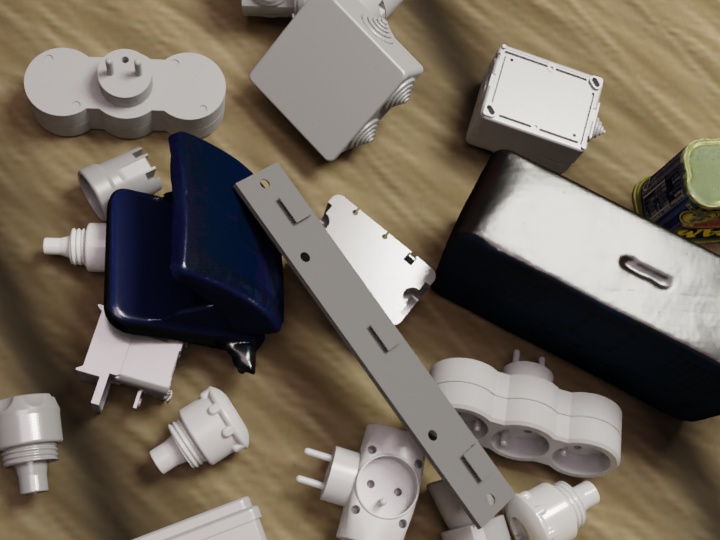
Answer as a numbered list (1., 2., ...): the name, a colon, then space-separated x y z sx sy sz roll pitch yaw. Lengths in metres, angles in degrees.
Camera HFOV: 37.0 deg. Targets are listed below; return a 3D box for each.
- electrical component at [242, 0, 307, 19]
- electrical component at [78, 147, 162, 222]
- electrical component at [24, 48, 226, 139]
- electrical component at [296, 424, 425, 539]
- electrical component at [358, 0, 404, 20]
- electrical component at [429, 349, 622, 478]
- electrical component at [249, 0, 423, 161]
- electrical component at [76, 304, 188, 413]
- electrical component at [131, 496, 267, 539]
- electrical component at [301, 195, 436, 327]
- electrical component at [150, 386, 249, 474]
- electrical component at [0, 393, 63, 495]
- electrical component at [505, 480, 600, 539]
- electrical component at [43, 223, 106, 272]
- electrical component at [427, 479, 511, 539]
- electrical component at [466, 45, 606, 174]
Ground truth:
1. electrical component: -0.061 -0.224 0.793 0.051 0.080 0.080 1 74 -3
2. electrical component: -0.167 -0.061 0.751 0.046 0.040 0.040 -30 80 -21
3. electrical component: -0.164 -0.129 0.752 0.138 0.073 0.052 1 74 -8
4. electrical component: -0.002 0.140 0.715 0.079 0.044 0.077 17 72 -3
5. electrical component: 0.002 -0.208 0.811 0.055 0.055 0.047 42 69 5
6. electrical component: 0.114 0.088 0.744 0.138 0.052 0.073 16 53 -4
7. electrical component: -0.015 -0.141 0.770 0.099 0.048 0.099 47 117 6
8. electrical component: -0.151 0.057 0.718 0.064 0.042 0.081 17 73 -7
9. electrical component: -0.109 0.183 0.653 0.109 0.108 0.056 -19 80 -13
10. electrical component: 0.000 0.000 0.749 0.089 0.055 0.050 39 73 4
11. electrical component: -0.108 0.110 0.708 0.062 0.048 0.048 -32 81 -9
12. electrical component: -0.213 0.112 0.692 0.043 0.043 0.062 -8 77 -11
13. electrical component: 0.133 0.164 0.730 0.062 0.048 0.048 -23 79 -21
14. electrical component: -0.185 -0.016 0.737 0.061 0.035 0.035 1 74 -6
15. electrical component: 0.073 0.164 0.719 0.045 0.045 0.055 -13 77 -12
16. electrical component: 0.134 -0.114 0.800 0.096 0.061 0.061 18 72 -3
